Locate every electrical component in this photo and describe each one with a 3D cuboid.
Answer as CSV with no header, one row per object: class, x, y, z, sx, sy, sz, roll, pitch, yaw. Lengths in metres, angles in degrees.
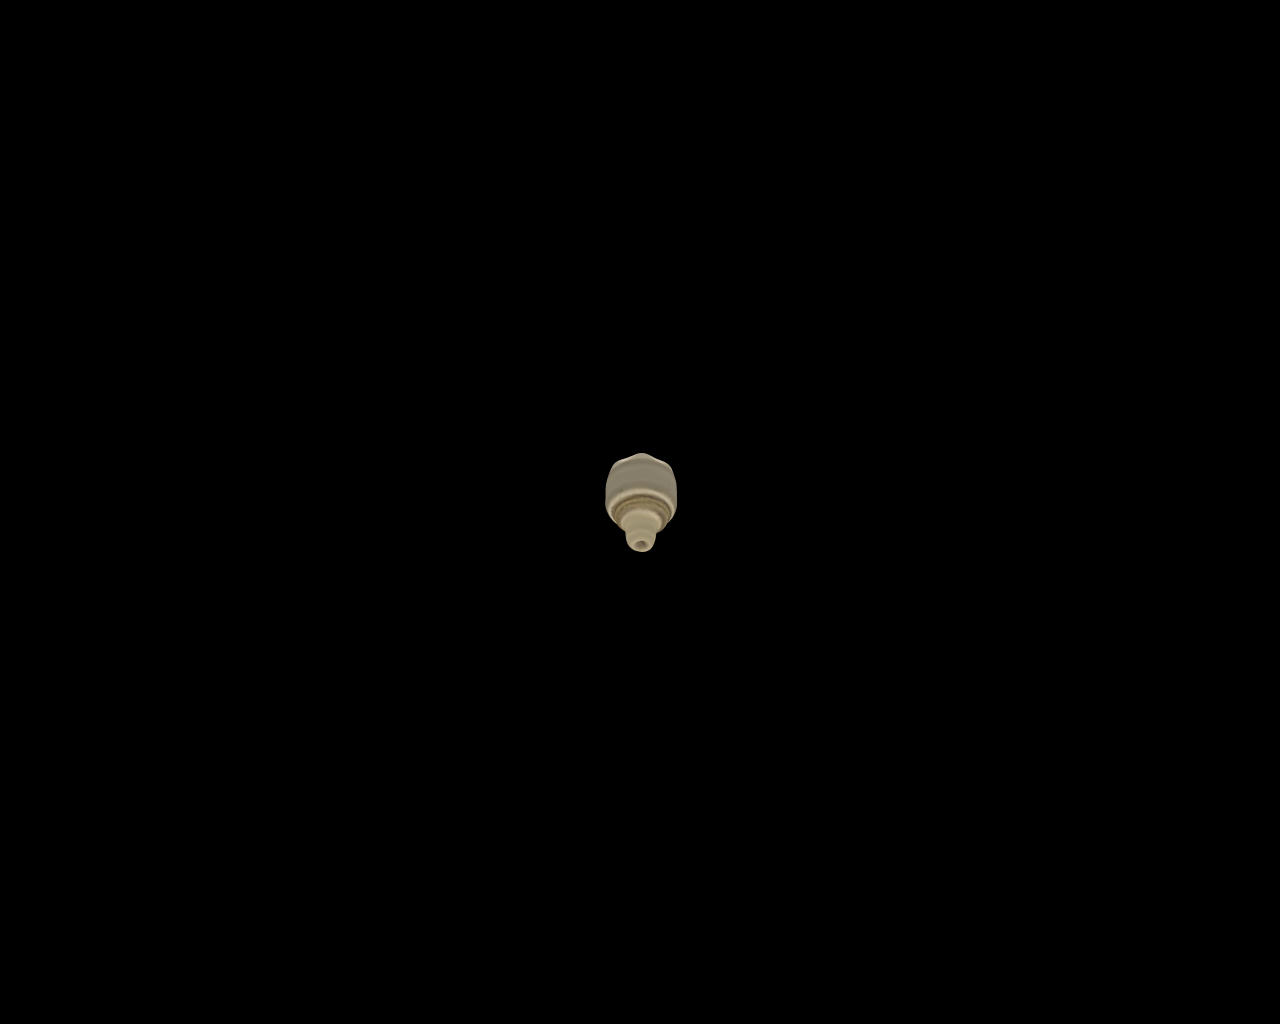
electrical component,0.001,-0.003,0.650,0.043,0.062,0.043,0,-42,0
